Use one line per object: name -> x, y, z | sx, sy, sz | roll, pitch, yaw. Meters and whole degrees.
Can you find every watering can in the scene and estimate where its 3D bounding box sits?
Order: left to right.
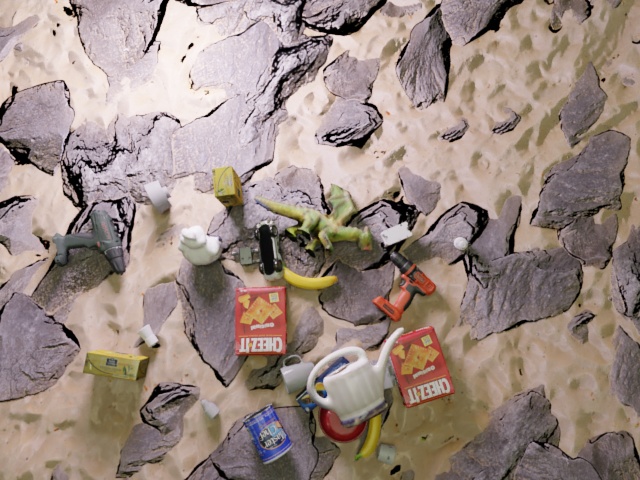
watering can -> 0.137, 0.422, 1.556 | 0.348, 0.103, 0.225 | -24, 86, -7

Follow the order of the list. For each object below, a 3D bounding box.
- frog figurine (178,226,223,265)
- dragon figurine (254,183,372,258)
frog figurine -> -0.388, 0.019, 1.652 | 0.137, 0.158, 0.123 | 14, 83, 2
dragon figurine -> 0.005, -0.087, 1.720 | 0.411, 0.120, 0.246 | 41, 66, 4
